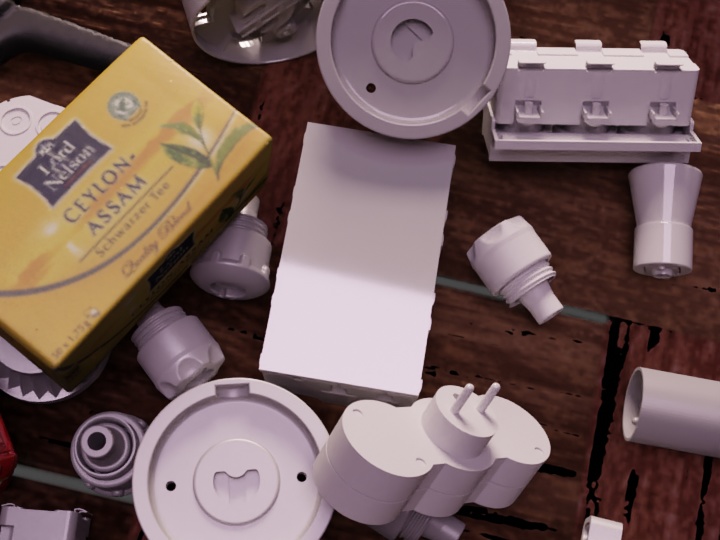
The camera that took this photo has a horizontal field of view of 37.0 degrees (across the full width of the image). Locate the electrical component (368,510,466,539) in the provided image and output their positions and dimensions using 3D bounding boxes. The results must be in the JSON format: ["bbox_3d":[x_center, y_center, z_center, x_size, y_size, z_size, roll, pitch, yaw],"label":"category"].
[{"bbox_3d":[0.028,0.132,0.599,0.062,0.043,0.043,32,75,7],"label":"electrical component"}]

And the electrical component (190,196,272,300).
[{"bbox_3d":[-0.074,-0.016,0.645,0.048,0.048,0.062,7,65,1],"label":"electrical component"}]

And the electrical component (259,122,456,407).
[{"bbox_3d":[0.000,0.000,0.631,0.089,0.061,0.150,9,72,2],"label":"electrical component"}]

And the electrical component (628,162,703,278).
[{"bbox_3d":[0.185,-0.028,0.655,0.044,0.044,0.065,5,77,1],"label":"electrical component"}]

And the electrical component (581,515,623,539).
[{"bbox_3d":[0.144,0.179,0.579,0.057,0.058,0.078,13,72,6],"label":"electrical component"}]

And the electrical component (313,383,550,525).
[{"bbox_3d":[0.048,0.086,0.565,0.138,0.073,0.052,3,38,-39],"label":"electrical component"}]

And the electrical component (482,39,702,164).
[{"bbox_3d":[0.140,-0.103,0.658,0.121,0.063,0.078,1,29,-1],"label":"electrical component"}]

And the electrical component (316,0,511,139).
[{"bbox_3d":[0.030,-0.131,0.623,0.108,0.060,0.108,0,100,1],"label":"electrical component"}]

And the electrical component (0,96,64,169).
[{"bbox_3d":[-0.195,-0.062,0.653,0.080,0.051,0.080,0,72,-1],"label":"electrical component"}]

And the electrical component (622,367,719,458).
[{"bbox_3d":[0.197,0.084,0.617,0.081,0.043,0.043,10,72,2],"label":"electrical component"}]

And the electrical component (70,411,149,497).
[{"bbox_3d":[-0.139,0.099,0.596,0.048,0.062,0.048,0,73,-1],"label":"electrical component"}]

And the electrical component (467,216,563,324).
[{"bbox_3d":[0.096,0.003,0.642,0.043,0.043,0.062,-32,77,-10],"label":"electrical component"}]

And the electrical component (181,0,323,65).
[{"bbox_3d":[-0.060,-0.168,0.665,0.099,0.099,0.064,-23,68,-8],"label":"electrical component"}]

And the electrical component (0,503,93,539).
[{"bbox_3d":[-0.175,0.161,0.587,0.081,0.042,0.063,5,71,0],"label":"electrical component"}]

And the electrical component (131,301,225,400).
[{"bbox_3d":[-0.112,0.041,0.626,0.043,0.043,0.062,-36,75,-11],"label":"electrical component"}]

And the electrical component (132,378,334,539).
[{"bbox_3d":[-0.067,0.119,0.591,0.108,0.060,0.108,2,71,-4],"label":"electrical component"}]
